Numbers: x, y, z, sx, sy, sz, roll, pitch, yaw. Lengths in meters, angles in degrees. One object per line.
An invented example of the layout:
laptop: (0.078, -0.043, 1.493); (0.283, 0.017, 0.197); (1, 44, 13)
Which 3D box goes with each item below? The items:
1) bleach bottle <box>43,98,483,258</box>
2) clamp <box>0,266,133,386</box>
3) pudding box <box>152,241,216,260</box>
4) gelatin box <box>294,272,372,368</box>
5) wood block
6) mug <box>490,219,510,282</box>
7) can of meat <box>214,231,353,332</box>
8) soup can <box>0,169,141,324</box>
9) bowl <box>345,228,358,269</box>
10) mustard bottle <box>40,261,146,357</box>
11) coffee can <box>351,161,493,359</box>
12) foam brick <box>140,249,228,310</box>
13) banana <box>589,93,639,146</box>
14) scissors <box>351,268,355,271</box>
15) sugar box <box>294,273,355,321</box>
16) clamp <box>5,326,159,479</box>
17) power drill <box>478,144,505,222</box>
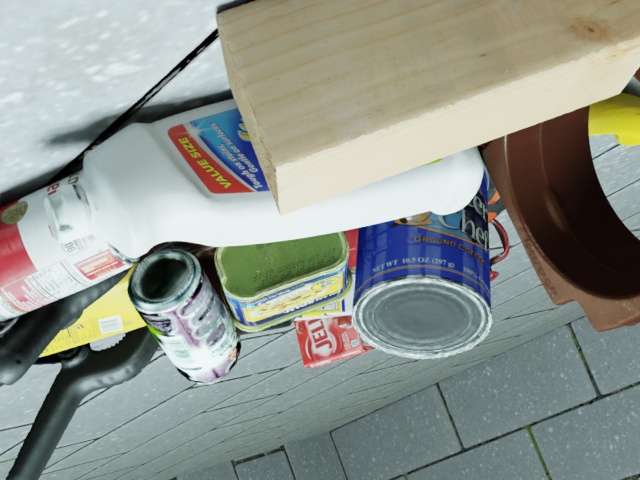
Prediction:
bleach bottle: (-0.034, -0.037, 0.633); (0.250, 0.102, 0.068); (-16, 160, -22)
clamp: (-0.194, 0.048, 0.739); (0.120, 0.039, 0.171); (-10, -156, 39)
pudding box: (-0.062, -0.019, 0.796); (0.090, 0.039, 0.113); (-27, 165, 25)
gelatin box: (0.009, 0.085, 1.135); (0.073, 0.089, 0.030); (-20, 163, 25)
wood block: (0.059, -0.097, 0.566); (0.206, 0.090, 0.091); (-20, 167, -5)
mug: (0.141, 0.012, 1.126); (0.117, 0.081, 0.093); (-22, 166, 6)
can of meat: (-0.027, 0.022, 0.801); (0.102, 0.057, 0.084); (-20, 163, -5)
soup can: (-0.171, 0.004, 0.665); (0.102, 0.068, 0.068); (-23, 166, 8)
bowl: (-0.006, 0.001, 0.926); (0.162, 0.055, 0.162); (-20, 167, -5)
mustard bottle: (-0.228, 0.061, 0.824); (0.191, 0.058, 0.096); (-17, 160, -14)
coffee can: (0.079, 0.005, 0.814); (0.103, 0.140, 0.103); (4, 141, 3)
foam brick: (-0.108, 0.037, 0.866); (0.052, 0.078, 0.051); (-14, 163, -26)
banana: (0.258, -0.107, 0.945); (0.070, 0.037, 0.197); (-11, 175, 40)
scissors: (0.044, 0.008, 1.101); (0.096, 0.016, 0.202); (-12, 165, -25)
sugar box: (0.004, 0.056, 1.069); (0.176, 0.048, 0.093); (-9, 174, 29)
clamp: (-0.215, 0.095, 0.901); (0.210, 0.165, 0.036); (-40, 148, -13)
power drill: (0.124, -0.032, 0.983); (0.184, 0.057, 0.188); (-7, 163, -29)
